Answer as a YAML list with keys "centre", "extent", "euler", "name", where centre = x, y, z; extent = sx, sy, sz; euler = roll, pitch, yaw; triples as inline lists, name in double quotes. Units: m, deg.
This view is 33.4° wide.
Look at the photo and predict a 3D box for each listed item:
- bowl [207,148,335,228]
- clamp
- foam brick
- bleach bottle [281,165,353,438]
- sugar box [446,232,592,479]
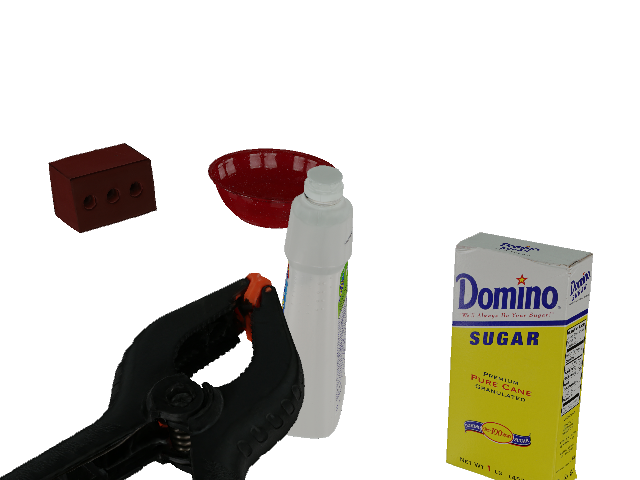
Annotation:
- centre: [-0.057, -0.058, 1.296]
  extent: [0.162, 0.055, 0.162]
  euler: [4, 26, -2]
  name: "bowl"
- centre: [-0.047, 0.081, 0.420]
  extent: [0.120, 0.039, 0.171]
  euler: [24, 49, 18]
  name: "clamp"
- centre: [-0.194, -0.048, 0.950]
  extent: [0.078, 0.053, 0.051]
  euler: [-20, 32, -29]
  name: "foam brick"
- centre: [-0.004, 0.047, 0.906]
  extent: [0.068, 0.251, 0.102]
  euler: [6, 35, 2]
  name: "bleach bottle"
- centre: [0.142, 0.089, 0.777]
  extent: [0.093, 0.176, 0.048]
  euler: [11, 21, 37]
  name: "sugar box"
